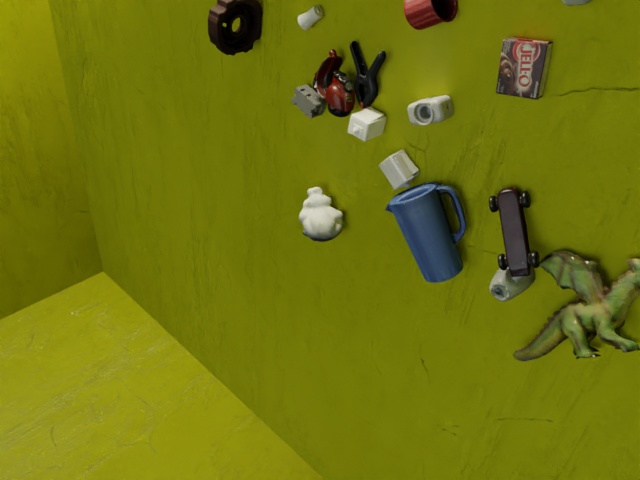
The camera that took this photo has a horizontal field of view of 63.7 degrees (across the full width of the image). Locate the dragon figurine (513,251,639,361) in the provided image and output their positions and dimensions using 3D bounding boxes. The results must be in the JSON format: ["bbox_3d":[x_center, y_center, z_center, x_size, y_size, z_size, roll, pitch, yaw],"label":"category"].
[{"bbox_3d":[0.570,0.142,1.152,0.405,0.123,0.245,-25,76,49],"label":"dragon figurine"}]

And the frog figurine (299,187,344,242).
[{"bbox_3d":[0.005,-0.080,1.594,0.137,0.124,0.157,4,110,9],"label":"frog figurine"}]
